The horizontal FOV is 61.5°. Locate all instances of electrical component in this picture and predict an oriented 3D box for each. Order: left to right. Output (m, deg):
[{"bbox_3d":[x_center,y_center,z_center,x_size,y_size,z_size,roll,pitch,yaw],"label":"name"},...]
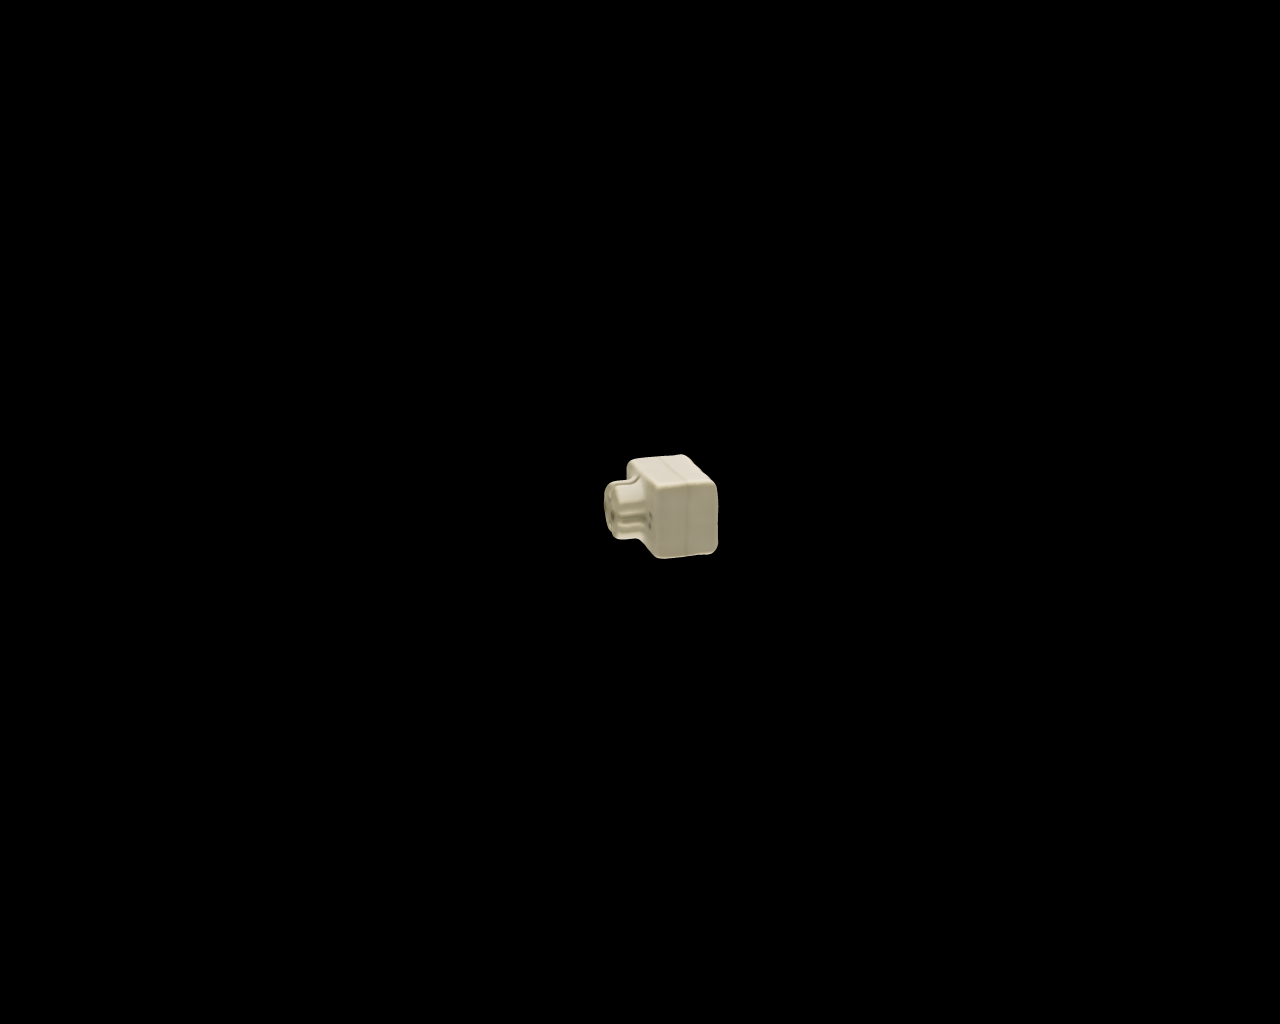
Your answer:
[{"bbox_3d":[0.001,-0.003,0.650,0.077,0.047,0.066,-5,19,-15],"label":"electrical component"}]
